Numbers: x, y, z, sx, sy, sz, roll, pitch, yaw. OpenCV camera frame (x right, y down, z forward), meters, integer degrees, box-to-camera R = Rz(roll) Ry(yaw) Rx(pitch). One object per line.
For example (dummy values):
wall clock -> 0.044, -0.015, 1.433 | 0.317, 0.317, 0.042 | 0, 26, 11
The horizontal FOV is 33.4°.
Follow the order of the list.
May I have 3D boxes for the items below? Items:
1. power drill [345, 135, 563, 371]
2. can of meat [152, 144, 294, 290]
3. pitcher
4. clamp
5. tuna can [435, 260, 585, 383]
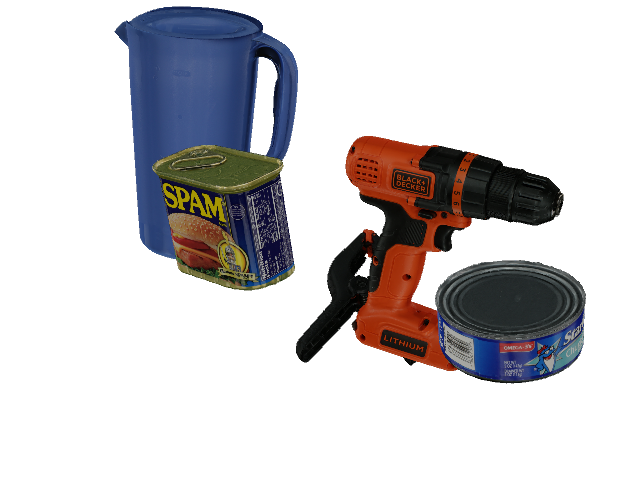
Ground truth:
power drill -> 0.103, 0.012, 0.903 | 0.185, 0.188, 0.057 | 16, 24, 25
can of meat -> -0.069, -0.017, 0.772 | 0.102, 0.084, 0.057 | 16, 34, 43
pitcher -> -0.118, -0.106, 1.074 | 0.144, 0.243, 0.149 | -10, 28, -28
clamp -> 0.053, 0.060, 1.081 | 0.120, 0.171, 0.039 | 11, -39, 11
tuna can -> 0.111, 0.046, 0.623 | 0.086, 0.034, 0.086 | -5, 27, 3
